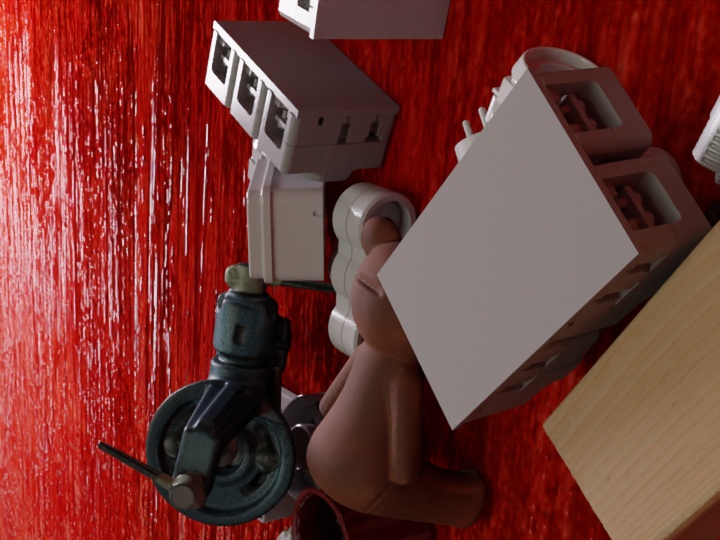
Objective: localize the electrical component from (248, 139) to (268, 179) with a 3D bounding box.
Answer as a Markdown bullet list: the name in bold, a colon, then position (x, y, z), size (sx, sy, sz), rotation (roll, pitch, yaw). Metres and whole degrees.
- **electrical component**: position (-0.070, -0.095, 0.931), size (0.066, 0.048, 0.055), rotation (51, 144, 40)

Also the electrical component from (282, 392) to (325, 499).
- **electrical component**: position (-0.028, 0.153, 0.921), size (0.099, 0.064, 0.099), rotation (-10, 77, 49)

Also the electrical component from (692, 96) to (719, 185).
- **electrical component**: position (0.193, -0.075, 0.516), size (0.043, 0.043, 0.081), rotation (52, 137, 39)

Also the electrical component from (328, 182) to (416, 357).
- **electrical component**: position (0.000, 0.000, 0.832), size (0.074, 0.052, 0.138), rotation (26, 119, 53)

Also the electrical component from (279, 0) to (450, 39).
- **electrical component**: position (0.013, -0.251, 0.707), size (0.060, 0.105, 0.186), rotation (41, 130, 47)

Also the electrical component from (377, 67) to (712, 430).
- **electrical component**: position (0.091, -0.007, 0.572), size (0.105, 0.060, 0.186), rotation (64, 146, 22)

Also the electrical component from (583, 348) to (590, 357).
- **electrical component**: position (0.105, 0.024, 0.671), size (0.080, 0.051, 0.080), rotation (18, 112, 55)

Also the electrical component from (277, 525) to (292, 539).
- **electrical component**: position (-0.045, 0.242, 0.965), size (0.062, 0.048, 0.048), rotation (-54, 52, 39)

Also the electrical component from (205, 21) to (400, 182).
- **electrical component**: position (-0.050, -0.135, 0.847), size (0.150, 0.089, 0.061), rotation (50, 136, 41)

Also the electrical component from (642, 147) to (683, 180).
- **electrical component**: position (0.143, -0.044, 0.592), size (0.045, 0.055, 0.045), rotation (19, 113, 56)

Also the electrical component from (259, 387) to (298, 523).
- **electrical component**: position (-0.092, 0.165, 1.011), size (0.109, 0.056, 0.108), rotation (19, 113, 55)

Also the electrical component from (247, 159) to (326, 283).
- **electrical component**: position (-0.057, -0.043, 0.859), size (0.113, 0.057, 0.078), rotation (-92, 2, -69)

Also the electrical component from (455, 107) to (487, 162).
- **electrical component**: position (0.084, -0.065, 0.692), size (0.077, 0.043, 0.079), rotation (-36, 66, 55)

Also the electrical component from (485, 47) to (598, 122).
- **electrical component**: position (0.111, -0.093, 0.631), size (0.078, 0.058, 0.057), rotation (54, 141, 37)
